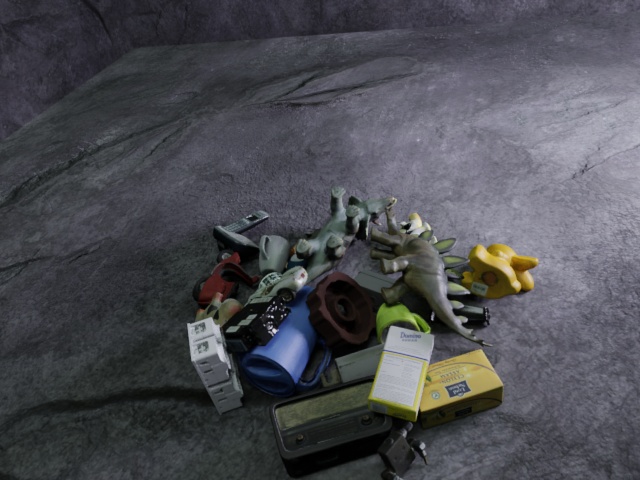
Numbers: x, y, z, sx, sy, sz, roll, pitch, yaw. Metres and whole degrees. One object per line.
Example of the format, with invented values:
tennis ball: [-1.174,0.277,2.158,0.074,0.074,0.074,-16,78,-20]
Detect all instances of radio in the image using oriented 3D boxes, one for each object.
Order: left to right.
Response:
radio: [0.025,0.360,1.046,0.230,0.073,0.131,-16,38,-3]

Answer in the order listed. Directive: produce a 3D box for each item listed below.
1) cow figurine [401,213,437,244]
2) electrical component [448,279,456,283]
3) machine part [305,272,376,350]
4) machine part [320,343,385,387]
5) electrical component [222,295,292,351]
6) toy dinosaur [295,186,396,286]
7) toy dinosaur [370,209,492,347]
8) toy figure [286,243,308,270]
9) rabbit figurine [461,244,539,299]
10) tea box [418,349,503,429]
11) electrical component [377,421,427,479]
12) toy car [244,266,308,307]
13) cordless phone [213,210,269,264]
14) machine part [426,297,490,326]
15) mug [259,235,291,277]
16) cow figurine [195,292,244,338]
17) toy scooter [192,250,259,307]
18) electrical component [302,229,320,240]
cow figurine: [0.252,-0.003,1.438,0.098,0.068,0.167,-20,37,1]
electrical component: [0.278,0.096,1.301,0.048,0.074,0.119,-25,42,-16]
machine part: [0.049,0.161,1.220,0.056,0.179,0.179,-39,20,40]
machine part: [0.121,0.264,1.136,0.243,0.079,0.079,-18,38,-6]
electrical component: [-0.141,0.180,1.144,0.115,0.058,0.134,-13,26,48]
toy dinosaur: [0.037,0.005,1.431,0.131,0.192,0.405,30,69,27]
toy dinosaur: [0.230,0.070,1.201,0.199,0.104,0.472,-9,40,-3]
toy figure: [-0.053,0.050,1.469,0.064,0.057,0.154,22,38,-9]
rabbit figurine: [0.429,0.058,1.275,0.163,0.121,0.173,9,25,22]
tea box: [0.263,0.294,1.064,0.170,0.068,0.098,-17,38,-6]
electrical component: [0.151,0.394,0.978,0.102,0.078,0.045,-33,19,-30]
toy car: [-0.108,0.125,1.242,0.202,0.056,0.073,-32,13,33]
cordless phone: [-0.206,-0.020,1.580,0.184,0.088,0.147,-32,42,-29]
machine part: [0.318,0.167,1.230,0.139,0.039,0.084,4,37,23]
mug: [-0.130,0.045,1.460,0.081,0.109,0.107,-9,50,18]
cow figurine: [-0.239,0.194,1.259,0.195,0.085,0.127,-39,33,44]
toy scooter: [-0.243,0.113,1.430,0.135,0.075,0.184,23,56,12]
electrical component: [-0.003,-0.005,1.544,0.094,0.021,0.063,8,41,21]
